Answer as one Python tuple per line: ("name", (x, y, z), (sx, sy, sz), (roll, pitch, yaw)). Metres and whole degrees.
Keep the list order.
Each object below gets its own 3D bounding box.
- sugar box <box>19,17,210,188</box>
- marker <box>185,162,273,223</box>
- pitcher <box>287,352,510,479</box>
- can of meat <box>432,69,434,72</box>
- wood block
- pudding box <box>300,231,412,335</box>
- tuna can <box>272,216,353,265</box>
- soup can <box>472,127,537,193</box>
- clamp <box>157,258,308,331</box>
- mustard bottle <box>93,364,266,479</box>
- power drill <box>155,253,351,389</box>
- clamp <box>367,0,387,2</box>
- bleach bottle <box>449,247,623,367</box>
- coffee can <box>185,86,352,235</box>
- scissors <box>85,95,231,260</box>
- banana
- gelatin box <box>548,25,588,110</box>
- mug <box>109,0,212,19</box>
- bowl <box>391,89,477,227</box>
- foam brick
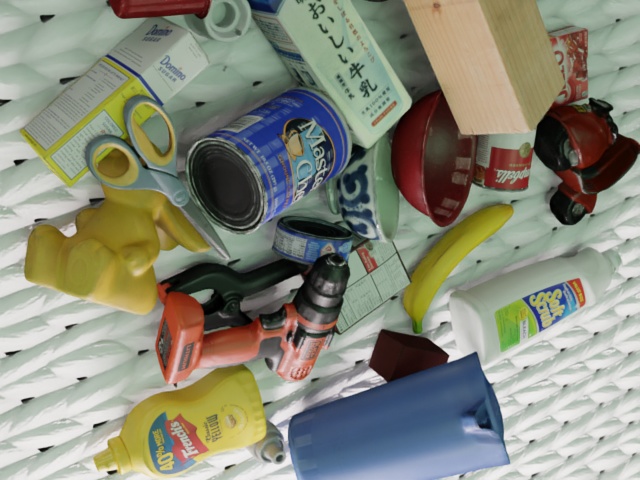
("sugar box", (-0.192, -0.133, 0.994), (0.176, 0.093, 0.048), (-41, 126, -9))
("marker", (-0.093, -0.052, 1.128), (0.121, 0.020, 0.020), (36, 89, -36))
("pitcher", (0.093, 0.226, 1.249), (0.243, 0.145, 0.149), (-17, 132, 8))
("can of meat", (0.181, -0.226, 1.192), (0.083, 0.058, 0.102), (3, 108, -33))
("wood block", (0.162, -0.216, 1.078), (0.090, 0.091, 0.206), (-51, 127, -33))
("pudding box", (0.041, 0.042, 1.233), (0.113, 0.039, 0.090), (-34, 123, -12))
("tuna can", (-0.008, 0.001, 1.159), (0.086, 0.086, 0.034), (3, 106, -31))
("soup can", (0.217, -0.114, 1.252), (0.068, 0.069, 0.102), (-6, 112, -28))
("clamp", (-0.093, 0.057, 1.161), (0.171, 0.039, 0.120), (17, 101, -37))
("mustard bottle", (-0.157, 0.210, 1.176), (0.191, 0.058, 0.096), (-20, 117, -21))
("power drill", (-0.069, 0.087, 1.114), (0.187, 0.057, 0.185), (-2, 135, -24))
("clamp", (0.077, -0.294, 1.077), (0.209, 0.036, 0.164), (-52, 132, -33))
("bleach bottle", (0.286, 0.066, 1.370), (0.250, 0.068, 0.102), (-25, 121, -22))
("coffee can", (-0.050, -0.081, 1.062), (0.140, 0.103, 0.103), (-36, 127, -42))
("scissors", (-0.152, -0.039, 0.996), (0.096, 0.016, 0.202), (-28, 126, -17))
("banana", (0.160, 0.023, 1.297), (0.198, 0.037, 0.069), (-51, 148, 0))
("gelatin box", (0.284, -0.204, 1.275), (0.073, 0.030, 0.089), (-18, 117, -22))
("mug", (-0.153, -0.257, 0.976), (0.081, 0.093, 0.117), (-10, 83, -21))
("bowl", (0.122, -0.097, 1.187), (0.161, 0.055, 0.162), (-23, 116, -59))
("foam brick", (0.109, 0.148, 1.306), (0.078, 0.053, 0.051), (14, 103, -33))
